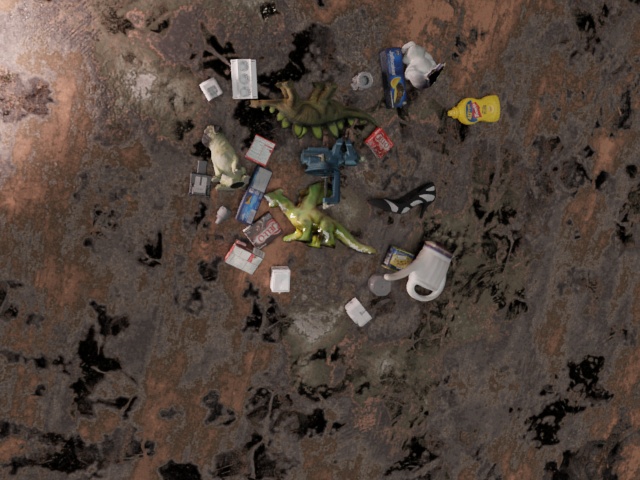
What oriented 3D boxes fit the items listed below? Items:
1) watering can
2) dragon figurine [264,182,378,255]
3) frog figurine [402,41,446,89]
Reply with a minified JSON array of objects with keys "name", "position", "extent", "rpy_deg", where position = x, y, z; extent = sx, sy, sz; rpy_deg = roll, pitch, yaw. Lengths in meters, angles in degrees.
[{"name":"watering can","position":[0.374,0.103,1.869],"extent":[0.105,0.225,0.344],"rpy_deg":[23,-2,46]},{"name":"dragon figurine","position":[0.005,-0.089,1.765],"extent":[0.410,0.246,0.121],"rpy_deg":[9,-14,-6]},{"name":"frog figurine","position":[0.337,-0.605,1.789],"extent":[0.161,0.139,0.120],"rpy_deg":[40,-17,17]}]
